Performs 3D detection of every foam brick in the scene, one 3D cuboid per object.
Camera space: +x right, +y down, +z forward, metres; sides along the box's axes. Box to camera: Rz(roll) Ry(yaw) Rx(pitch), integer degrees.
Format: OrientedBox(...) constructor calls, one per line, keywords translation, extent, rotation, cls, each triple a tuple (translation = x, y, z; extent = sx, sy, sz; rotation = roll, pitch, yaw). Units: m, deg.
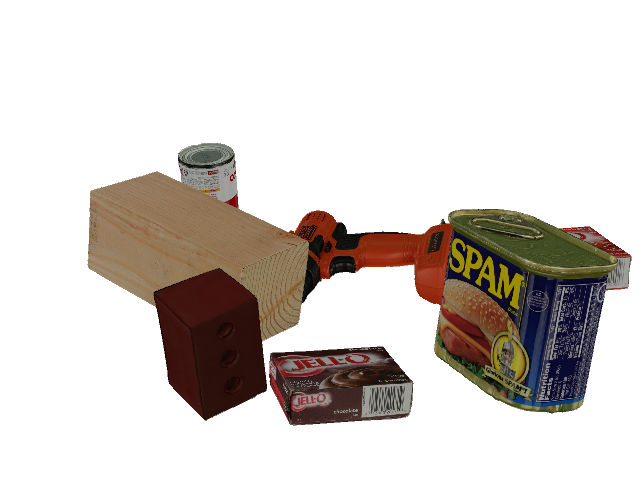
OrientedBox(translation=(-0.073, 0.068, 0.715), extent=(0.052, 0.078, 0.051), rotation=(-23, 35, -27), cls="foam brick")

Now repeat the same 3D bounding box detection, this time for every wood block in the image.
OrientedBox(translation=(-0.121, 0.015, 1.019), extent=(0.206, 0.090, 0.090), rotation=(25, 30, 33), cls="wood block")

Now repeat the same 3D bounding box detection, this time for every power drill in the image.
OrientedBox(translation=(0.044, 0.027, 1.142), extent=(0.188, 0.057, 0.184), rotation=(4, 31, 14), cls="power drill")

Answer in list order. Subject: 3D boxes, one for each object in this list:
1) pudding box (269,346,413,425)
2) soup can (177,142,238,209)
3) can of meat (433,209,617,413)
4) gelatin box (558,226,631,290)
OrientedBox(translation=(0.016, 0.129, 0.959), extent=(0.113, 0.039, 0.090), rotation=(0, 16, -14), cls="pudding box")
OrientedBox(translation=(-0.131, -0.056, 1.254), extent=(0.068, 0.102, 0.068), rotation=(-1, 29, 0), cls="soup can")
OrientedBox(translation=(0.108, 0.037, 0.587), extent=(0.057, 0.084, 0.102), rotation=(-2, 19, -26), cls="can of meat")
OrientedBox(translation=(0.180, 0.014, 0.815), extent=(0.089, 0.030, 0.073), rotation=(-3, 18, -10), cls="gelatin box")
